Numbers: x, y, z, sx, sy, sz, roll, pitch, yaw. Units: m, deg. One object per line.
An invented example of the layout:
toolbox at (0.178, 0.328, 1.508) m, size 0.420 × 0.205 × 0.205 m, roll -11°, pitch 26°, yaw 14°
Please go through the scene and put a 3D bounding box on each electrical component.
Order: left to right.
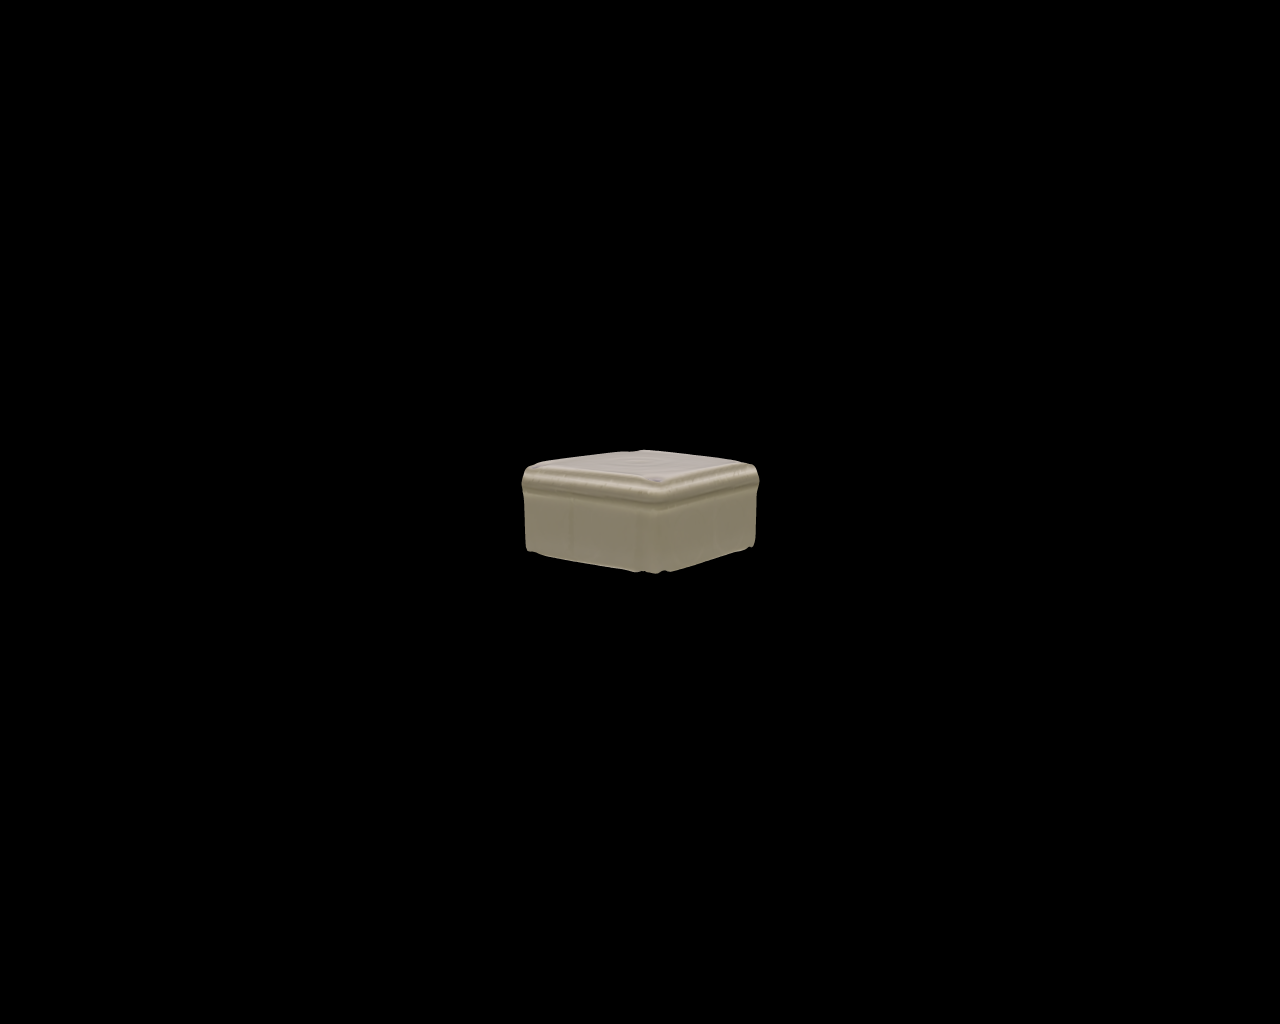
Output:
electrical component at (0.001, -0.003, 0.650) m, size 0.109 × 0.056 × 0.109 m, roll 8°, pitch 13°, yaw 39°
